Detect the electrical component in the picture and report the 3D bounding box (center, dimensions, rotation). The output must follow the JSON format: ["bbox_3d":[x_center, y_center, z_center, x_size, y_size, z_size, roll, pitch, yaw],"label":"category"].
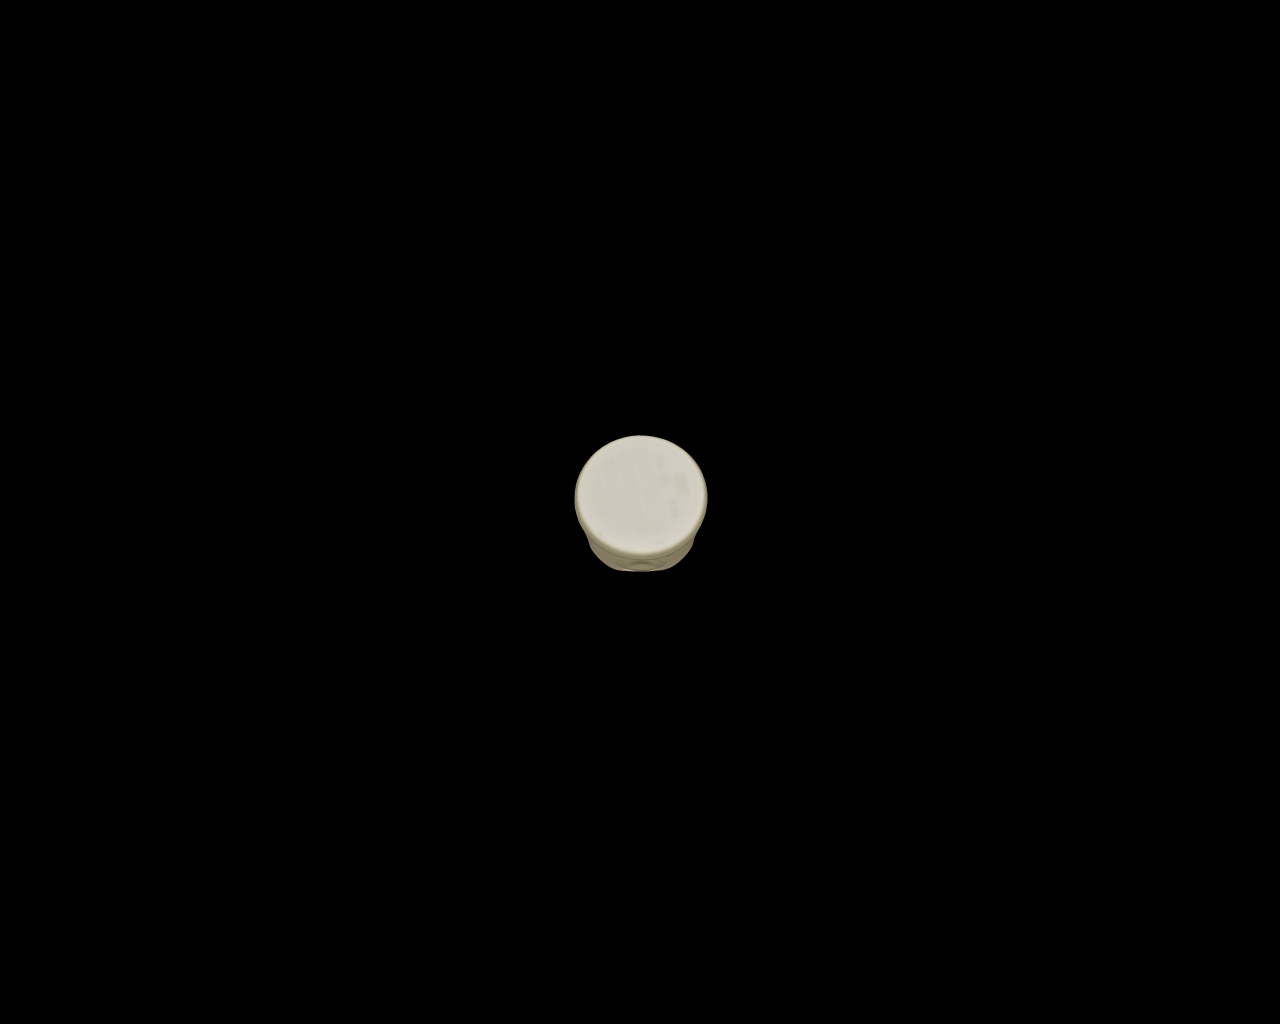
[{"bbox_3d":[0.001,-0.003,0.650,0.080,0.080,0.051,0,-21,0],"label":"electrical component"}]
